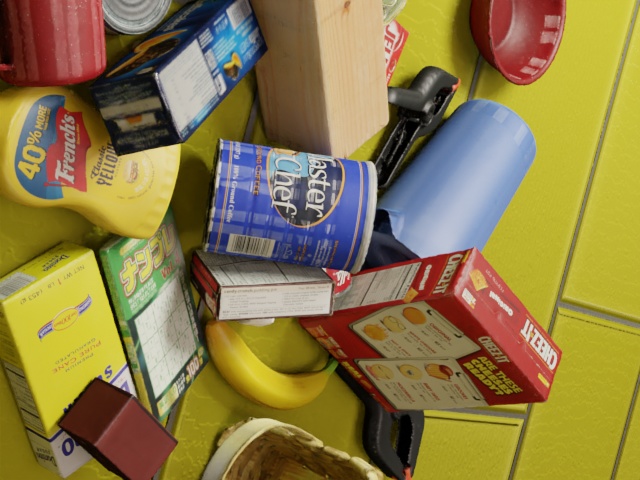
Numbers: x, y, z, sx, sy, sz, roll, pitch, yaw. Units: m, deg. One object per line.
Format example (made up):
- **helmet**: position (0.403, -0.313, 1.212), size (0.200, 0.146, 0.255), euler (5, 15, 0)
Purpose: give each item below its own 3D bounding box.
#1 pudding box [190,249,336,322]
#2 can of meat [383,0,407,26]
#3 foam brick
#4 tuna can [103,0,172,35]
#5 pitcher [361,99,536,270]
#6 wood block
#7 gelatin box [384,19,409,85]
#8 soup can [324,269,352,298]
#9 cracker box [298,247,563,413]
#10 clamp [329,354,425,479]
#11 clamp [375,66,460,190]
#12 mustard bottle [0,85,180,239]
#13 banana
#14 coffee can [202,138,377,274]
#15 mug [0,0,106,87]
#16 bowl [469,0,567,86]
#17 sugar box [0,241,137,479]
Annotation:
- **pudding box**: position (-0.054, 0.039, 0.975), size (0.113, 0.090, 0.039), euler (-3, 113, -21)
- **can of meat**: position (0.023, -0.254, 1.007), size (0.057, 0.084, 0.102), euler (-51, 133, -25)
- **foam brick**: position (-0.166, 0.160, 0.880), size (0.051, 0.053, 0.078), euler (-54, 136, -22)
- **tuna can**: position (-0.160, -0.208, 0.858), size (0.085, 0.034, 0.086), euler (-16, 113, -44)
- **pitcher**: position (0.141, -0.033, 1.174), size (0.145, 0.149, 0.242), euler (39, 62, -2)
- **wood block**: position (-0.002, -0.182, 0.962), size (0.090, 0.090, 0.206), euler (-41, 143, -31)
- **gelatin box**: position (0.049, -0.193, 1.093), size (0.073, 0.030, 0.089), euler (31, 79, -48)
- **soup can**: position (-0.007, 0.001, 1.060), size (0.068, 0.069, 0.102), euler (-28, 121, -40)
- **cracker box**: position (0.109, 0.097, 1.079), size (0.164, 0.214, 0.072), euler (47, 52, -25)
- **clamp**: position (0.074, 0.188, 1.227), size (0.164, 0.036, 0.210), euler (-16, 109, -43)
- **clamp**: position (0.099, -0.129, 1.152), size (0.171, 0.039, 0.120), euler (-33, 146, -48)
- **mustard bottle**: position (-0.203, -0.069, 0.821), size (0.191, 0.058, 0.096), euler (19, 84, -38)
- **banana**: position (-0.054, 0.133, 1.074), size (0.197, 0.037, 0.069), euler (26, 68, -49)
- **coffee can**: position (-0.029, -0.030, 0.952), size (0.140, 0.103, 0.103), euler (8, 97, -8)
- **mug**: position (-0.208, -0.158, 0.777), size (0.117, 0.093, 0.081), euler (-33, 129, -50)
- **bowl**: position (0.222, -0.263, 1.243), size (0.161, 0.055, 0.162), euler (-16, 113, -44)
- **sugar box**: position (-0.211, 0.100, 0.884), size (0.093, 0.048, 0.176), euler (-35, 124, -37)
